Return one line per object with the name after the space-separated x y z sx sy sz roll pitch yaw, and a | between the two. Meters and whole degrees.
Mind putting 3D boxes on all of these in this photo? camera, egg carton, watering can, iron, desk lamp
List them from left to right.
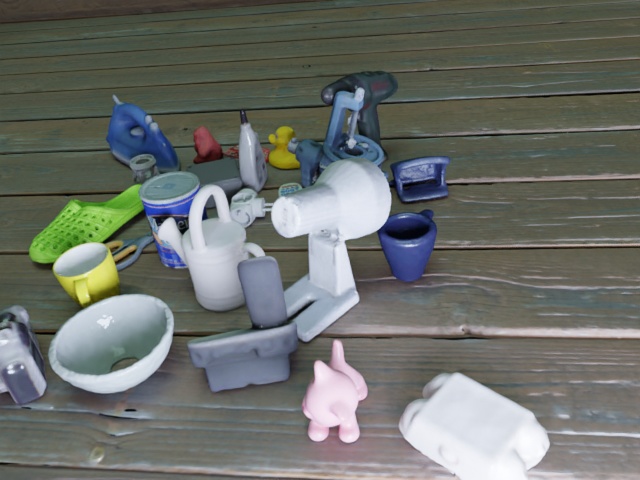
-0.465 0.164 0.788 0.137 0.101 0.142 -21 37 -20 | camera
-0.417 -0.253 1.352 0.119 0.142 0.257 -32 42 -32 | iron
-0.169 0.006 0.885 0.172 0.194 0.101 -4 34 4 | watering can
0.008 0.003 0.843 0.117 0.214 0.204 23 44 36 | desk lamp
0.167 0.215 0.635 0.149 0.069 0.107 24 44 36 | egg carton

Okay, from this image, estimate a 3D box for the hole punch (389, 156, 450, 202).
0.193 -0.137 1.125 0.108 0.091 0.101 -9 34 -3 | hole punch

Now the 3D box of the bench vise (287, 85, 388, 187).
0.027 -0.188 1.113 0.207 0.220 0.121 0 35 9 | bench vise

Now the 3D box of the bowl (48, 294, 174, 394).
-0.278 0.154 0.794 0.167 0.075 0.167 -4 34 3 | bowl

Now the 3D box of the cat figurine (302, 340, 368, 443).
0.016 0.176 0.674 0.067 0.118 0.128 0 35 10 | cat figurine

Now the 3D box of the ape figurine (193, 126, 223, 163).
-0.267 -0.219 1.321 0.076 0.092 0.077 -5 34 3 | ape figurine

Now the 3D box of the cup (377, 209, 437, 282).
0.146 0.010 0.915 0.091 0.095 0.118 20 42 33 | cup

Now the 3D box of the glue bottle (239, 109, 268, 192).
-0.145 -0.188 1.183 0.037 0.173 0.078 3 36 15 | glue bottle

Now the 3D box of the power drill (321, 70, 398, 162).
0.088 -0.256 1.211 0.075 0.209 0.230 19 42 32 | power drill

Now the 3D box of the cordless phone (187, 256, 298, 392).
-0.106 0.099 0.747 0.147 0.185 0.094 -12 35 -7 | cordless phone

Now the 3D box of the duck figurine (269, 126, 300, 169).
-0.069 -0.212 1.282 0.104 0.086 0.077 8 37 20 | duck figurine
